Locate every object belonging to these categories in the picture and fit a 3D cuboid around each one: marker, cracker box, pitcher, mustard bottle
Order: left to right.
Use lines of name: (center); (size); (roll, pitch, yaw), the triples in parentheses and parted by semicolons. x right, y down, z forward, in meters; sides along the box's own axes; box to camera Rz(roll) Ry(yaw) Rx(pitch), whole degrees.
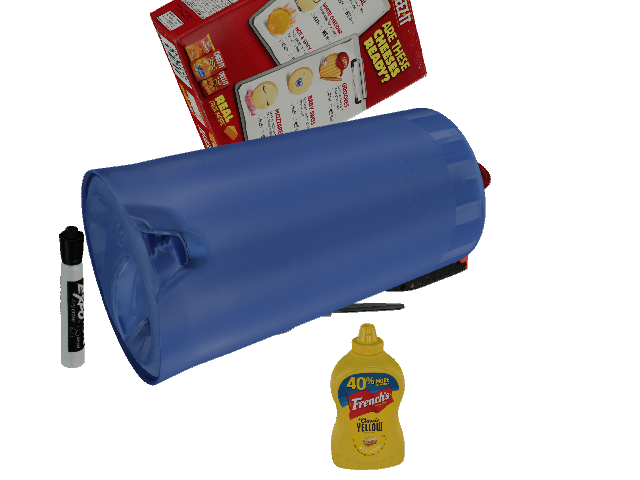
marker: (-0.195, 0.045, 0.838); (0.020, 0.121, 0.020); (5, 26, -3)
pitcher: (-0.025, -0.006, 0.689); (0.242, 0.145, 0.149); (-17, 41, -24)
cracker box: (-0.024, -0.173, 0.944); (0.213, 0.164, 0.072); (-31, 44, -12)
mustard bottle: (0.061, 0.201, 1.388); (0.096, 0.192, 0.058); (-1, 15, -3)

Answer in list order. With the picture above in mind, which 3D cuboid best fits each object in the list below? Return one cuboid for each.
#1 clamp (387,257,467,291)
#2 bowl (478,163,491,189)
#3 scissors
clamp: (0.018, 0.012, 0.883); (0.209, 0.036, 0.165); (-7, 24, -17)
bowl: (0.091, -0.051, 1.095); (0.162, 0.055, 0.162); (5, 24, -2)
scissors: (-0.004, 0.084, 1.191); (0.201, 0.016, 0.096); (5, 22, 0)
